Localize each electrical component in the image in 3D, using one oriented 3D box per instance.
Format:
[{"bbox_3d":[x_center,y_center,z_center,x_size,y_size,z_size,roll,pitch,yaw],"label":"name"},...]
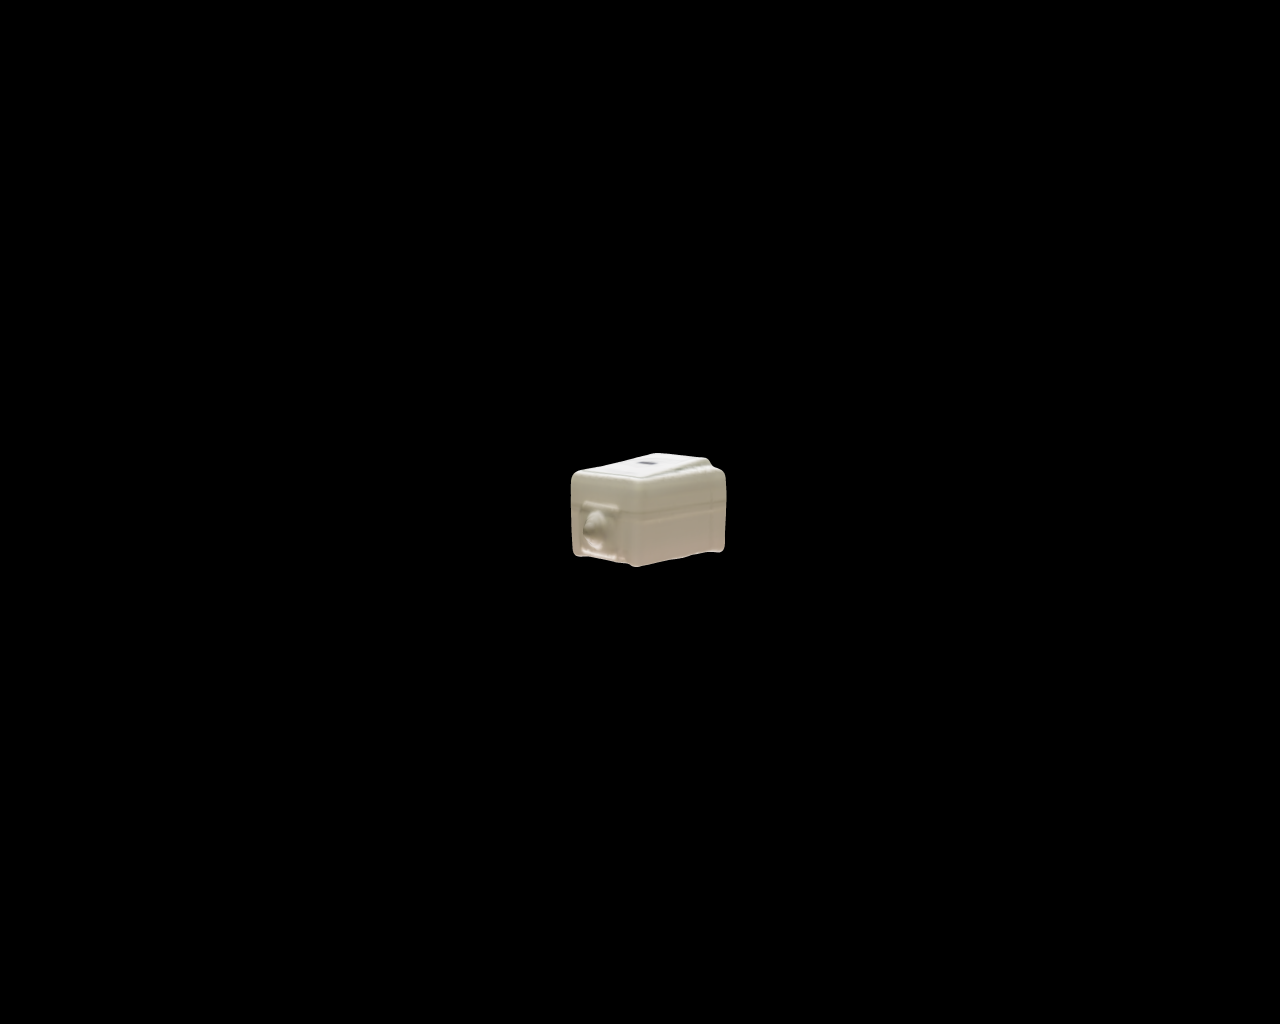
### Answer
[{"bbox_3d":[0.001,-0.003,0.650,0.096,0.061,0.062,-8,12,-43],"label":"electrical component"}]
